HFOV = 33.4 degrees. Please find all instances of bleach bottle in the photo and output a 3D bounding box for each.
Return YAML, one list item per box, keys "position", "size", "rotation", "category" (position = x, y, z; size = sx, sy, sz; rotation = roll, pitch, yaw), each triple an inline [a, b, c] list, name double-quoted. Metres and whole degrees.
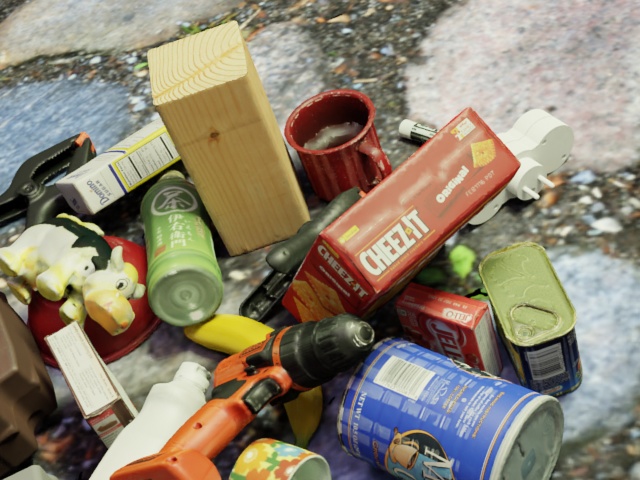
- position: [-0.150, 0.203, 0.855]
  size: [0.068, 0.102, 0.250]
  rotation: [8, 53, 21]
  category: "bleach bottle"

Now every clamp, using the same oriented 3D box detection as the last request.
- position: [-0.332, -0.045, 1.202]
  size: [0.165, 0.036, 0.209]
  rotation: [13, 54, 23]
  category: "clamp"
- position: [-0.006, 0.001, 0.989]
  size: [0.039, 0.120, 0.171]
  rotation: [43, 65, 1]
  category: "clamp"

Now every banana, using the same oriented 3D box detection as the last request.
- position: [-0.052, 0.112, 0.948]
  size: [0.069, 0.037, 0.198]
  rotation: [-35, 46, -12]
  category: "banana"

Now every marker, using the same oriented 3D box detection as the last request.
- position: [0.133, -0.098, 1.084]
  size: [0.121, 0.020, 0.020]
  rotation: [23, 60, 36]
  category: "marker"

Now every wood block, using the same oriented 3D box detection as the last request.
- position: [-0.084, -0.093, 1.031]
  size: [0.091, 0.206, 0.090]
  rotation: [-18, 45, 4]
  category: "wood block"

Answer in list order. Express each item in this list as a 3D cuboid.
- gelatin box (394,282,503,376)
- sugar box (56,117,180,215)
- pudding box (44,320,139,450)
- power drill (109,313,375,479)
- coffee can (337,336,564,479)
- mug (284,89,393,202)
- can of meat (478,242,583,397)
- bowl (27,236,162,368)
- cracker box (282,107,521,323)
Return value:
- position: [0.107, 0.080, 0.878]
  size: [0.073, 0.089, 0.030]
  rotation: [16, 56, 32]
  category: "gelatin box"
- position: [-0.194, -0.091, 1.156]
  size: [0.176, 0.048, 0.093]
  rotation: [-38, 18, -18]
  category: "sugar box"
- position: [-0.195, 0.137, 0.943]
  size: [0.039, 0.090, 0.114]
  rotation: [-33, 46, -12]
  category: "pudding box"
- position: [-0.058, 0.133, 0.806]
  size: [0.185, 0.057, 0.187]
  rotation: [-30, 9, 48]
  category: "power drill"
- position: [0.099, 0.144, 0.813]
  size: [0.140, 0.103, 0.102]
  rotation: [19, 58, 34]
  category: "coffee can"
- position: [0.028, -0.087, 1.070]
  size: [0.117, 0.081, 0.093]
  rotation: [27, 62, 38]
  category: "mug"
- position: [0.173, 0.067, 0.868]
  size: [0.057, 0.084, 0.102]
  rotation: [-20, 45, 3]
  category: "can of meat"
- position: [-0.230, 0.049, 1.065]
  size: [0.162, 0.055, 0.162]
  rotation: [-11, 46, 12]
  category: "bowl"
- position: [0.060, 0.000, 0.892]
  size: [0.164, 0.214, 0.072]
  rotation: [-41, 85, -19]
  category: "cracker box"
